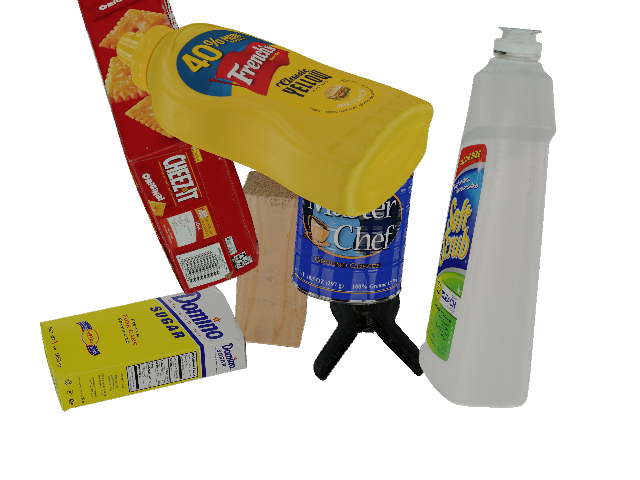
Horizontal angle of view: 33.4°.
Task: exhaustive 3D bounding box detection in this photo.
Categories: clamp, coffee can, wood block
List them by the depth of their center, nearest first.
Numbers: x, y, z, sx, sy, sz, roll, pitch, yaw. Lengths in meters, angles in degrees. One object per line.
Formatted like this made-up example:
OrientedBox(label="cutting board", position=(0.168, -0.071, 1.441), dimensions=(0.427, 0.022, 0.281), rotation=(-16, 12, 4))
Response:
OrientedBox(label="coffee can", position=(0.029, -0.026, 0.961), dimensions=(0.103, 0.140, 0.103), rotation=(4, 19, -2))
OrientedBox(label="clamp", position=(0.061, 0.089, 1.188), dimensions=(0.120, 0.171, 0.039), rotation=(7, -43, 2))
OrientedBox(label="wood block", position=(-0.059, 0.023, 1.387), dimensions=(0.090, 0.206, 0.090), rotation=(6, 24, 2))

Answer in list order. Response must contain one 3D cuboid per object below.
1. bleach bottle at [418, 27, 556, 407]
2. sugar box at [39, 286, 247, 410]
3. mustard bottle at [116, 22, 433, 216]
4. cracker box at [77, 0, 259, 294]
OrientedBox(label="bleach bottle", position=(0.119, -0.019, 0.733), dimensions=(0.068, 0.251, 0.102), rotation=(3, 13, -8))
OrientedBox(label="sugar box", position=(-0.166, 0.098, 1.001), dimensions=(0.176, 0.048, 0.093), rotation=(-14, 36, -16))
OrientedBox(label="mustard bottle", position=(-0.038, -0.081, 0.614), dimensions=(0.192, 0.058, 0.096), rotation=(25, 41, 22))
OrientedBox(label="cracker box", position=(-0.118, -0.092, 0.829), dimensions=(0.072, 0.214, 0.164), rotation=(-19, -38, -4))
